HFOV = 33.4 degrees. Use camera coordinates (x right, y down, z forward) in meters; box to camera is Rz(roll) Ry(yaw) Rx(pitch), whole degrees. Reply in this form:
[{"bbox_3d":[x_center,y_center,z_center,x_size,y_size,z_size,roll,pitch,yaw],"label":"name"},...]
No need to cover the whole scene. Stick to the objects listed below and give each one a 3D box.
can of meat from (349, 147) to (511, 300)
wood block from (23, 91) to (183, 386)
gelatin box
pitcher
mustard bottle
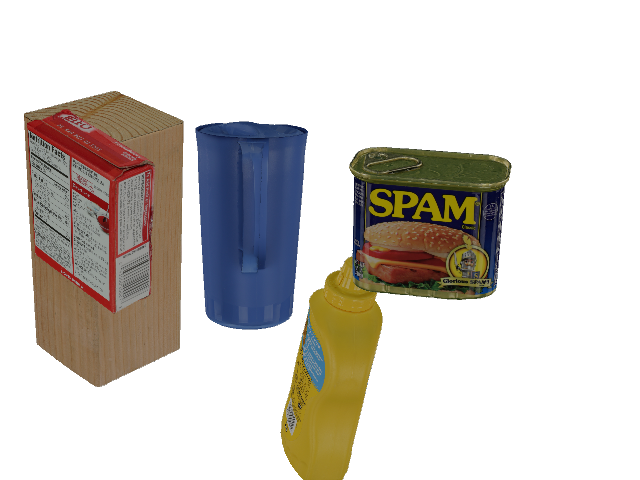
[{"bbox_3d":[0.070,-0.011,0.700,0.102,0.084,0.057,5,24,12],"label":"can of meat"},{"bbox_3d":[-0.172,-0.002,0.853,0.090,0.206,0.090,26,35,36],"label":"wood block"},{"bbox_3d":[-0.124,-0.016,0.578,0.073,0.089,0.030,31,40,31],"label":"gelatin box"},{"bbox_3d":[-0.084,-0.018,1.281,0.145,0.243,0.148,12,17,38],"label":"pitcher"},{"bbox_3d":[0.011,0.096,0.861,0.058,0.192,0.096,4,32,-12],"label":"mustard bottle"}]
